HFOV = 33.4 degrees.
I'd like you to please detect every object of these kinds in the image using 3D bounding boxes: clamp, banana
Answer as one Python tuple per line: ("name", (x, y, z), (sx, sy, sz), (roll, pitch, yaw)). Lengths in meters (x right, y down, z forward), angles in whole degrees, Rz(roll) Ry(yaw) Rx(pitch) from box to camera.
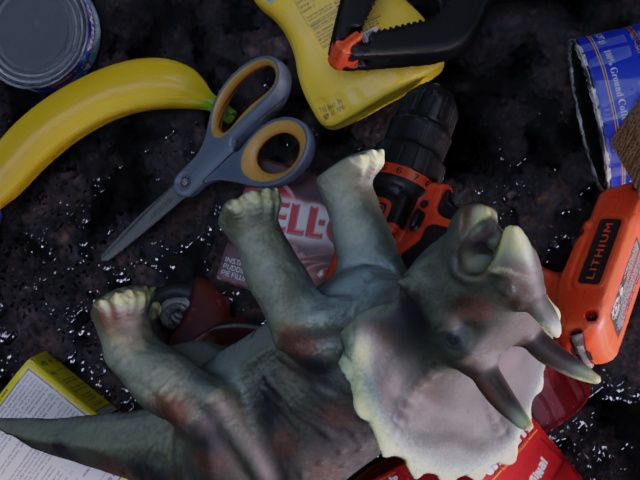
("clamp", (0.093, -0.171, 0.692), (0.164, 0.036, 0.209), (41, 72, 4))
("banana", (-0.162, -0.083, 0.753), (0.198, 0.037, 0.070), (-22, 69, 0))

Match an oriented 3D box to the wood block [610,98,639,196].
("wood block", (0.279, -0.028, 0.590), (0.206, 0.090, 0.090), (27, 114, -9))

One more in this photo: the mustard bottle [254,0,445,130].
("mustard bottle", (0.001, -0.178, 0.727), (0.096, 0.058, 0.191), (-28, 87, 7))

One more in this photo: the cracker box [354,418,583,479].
("cracker box", (0.123, 0.215, 0.671), (0.214, 0.072, 0.164), (52, 141, 5))

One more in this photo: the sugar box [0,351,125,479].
("sugar box", (-0.163, 0.170, 0.768), (0.176, 0.048, 0.093), (38, 96, 3))

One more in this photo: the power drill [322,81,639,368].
("power drill", (0.103, -0.009, 0.652), (0.188, 0.057, 0.184), (11, 70, 31))

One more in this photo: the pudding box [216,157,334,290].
("pudding box", (-0.005, 0.001, 0.737), (0.113, 0.039, 0.090), (16, 85, 7))

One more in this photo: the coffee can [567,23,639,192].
("coffee can", (0.236, -0.093, 0.669), (0.140, 0.102, 0.103), (-13, 89, 9))

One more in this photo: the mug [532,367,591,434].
("mug", (0.132, 0.078, 0.705), (0.117, 0.093, 0.081), (-31, 92, -28))

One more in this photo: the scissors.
("scissors", (-0.074, -0.033, 0.733), (0.096, 0.016, 0.202), (46, 110, 26))

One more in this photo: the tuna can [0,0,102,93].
("tuna can", (-0.203, -0.150, 0.771), (0.086, 0.033, 0.086), (0, 91, 9))
